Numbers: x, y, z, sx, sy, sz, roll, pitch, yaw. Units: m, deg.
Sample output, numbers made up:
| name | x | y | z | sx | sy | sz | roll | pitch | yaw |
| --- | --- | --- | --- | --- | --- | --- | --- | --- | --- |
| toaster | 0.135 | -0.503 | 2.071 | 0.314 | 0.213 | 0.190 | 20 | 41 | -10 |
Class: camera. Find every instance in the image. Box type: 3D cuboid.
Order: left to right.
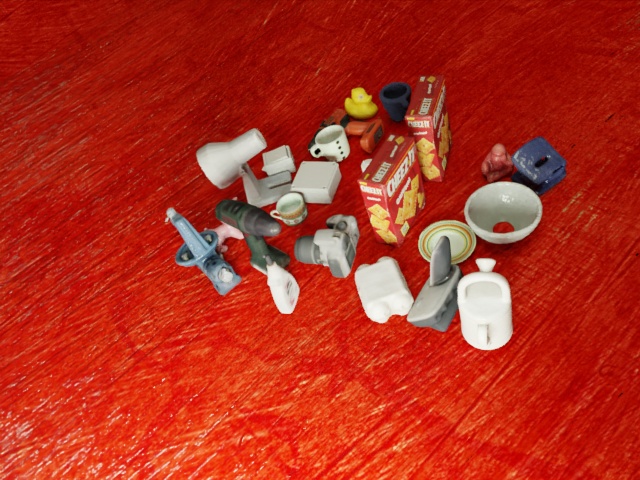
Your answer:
| name | x | y | z | sx | sy | sz | roll | pitch | yaw |
| --- | --- | --- | --- | --- | --- | --- | --- | --- | --- |
| camera | 0.013 | 0.005 | 1.366 | 0.136 | 0.101 | 0.143 | 2 | 52 | 21 |

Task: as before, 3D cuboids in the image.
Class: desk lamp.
| name | x | y | z | sx | sy | sz | roll | pitch | yaw |
| --- | --- | --- | --- | --- | --- | --- | --- | --- | --- |
| desk lamp | -0.197 | -0.191 | 1.532 | 0.203 | 0.214 | 0.117 | -19 | 47 | 3 |

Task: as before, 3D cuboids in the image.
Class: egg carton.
| name | x | y | z | sx | sy | sz | roll | pitch | yaw |
| --- | --- | --- | --- | --- | --- | --- | --- | --- | --- |
| egg carton | 0.137 | 0.107 | 1.256 | 0.107 | 0.069 | 0.150 | -21 | 47 | 1 |

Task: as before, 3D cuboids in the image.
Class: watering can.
| name | x | y | z | sx | sy | sz | roll | pitch | yaw |
| --- | --- | --- | --- | --- | --- | --- | --- | --- | --- |
| watering can | 0.314 | 0.115 | 1.102 | 0.101 | 0.194 | 0.172 | -17 | 47 | 5 |

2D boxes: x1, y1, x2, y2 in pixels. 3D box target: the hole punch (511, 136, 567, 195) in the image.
| name | x | y | z | sx | sy | sz | roll | pitch | yaw |
| --- | --- | --- | --- | --- | --- | --- | --- | --- | --- |
| hole punch | 0.519 | -0.177 | 1.353 | 0.109 | 0.091 | 0.100 | -36 | 48 | -12 |

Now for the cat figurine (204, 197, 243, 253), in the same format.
| name | x | y | z | sx | sy | sz | roll | pitch | yaw |
| --- | --- | --- | --- | --- | --- | --- | --- | --- | --- |
| cat figurine | -0.246 | -0.047 | 1.490 | 0.128 | 0.118 | 0.067 | -39 | 49 | -15 |

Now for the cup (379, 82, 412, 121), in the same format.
| name | x | y | z | sx | sy | sz | roll | pitch | yaw |
| --- | --- | --- | --- | --- | --- | --- | --- | --- | --- |
| cup | 0.227 | -0.381 | 1.628 | 0.092 | 0.095 | 0.117 | -27 | 47 | -4 |

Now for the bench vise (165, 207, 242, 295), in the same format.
| name | x | y | z | sx | sy | sz | roll | pitch | yaw |
| --- | --- | --- | --- | --- | --- | --- | --- | --- | --- |
| bench vise | -0.277 | 0.017 | 1.376 | 0.206 | 0.220 | 0.122 | 16 | 58 | 30 |

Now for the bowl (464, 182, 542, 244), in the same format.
| name | x | y | z | sx | sy | sz | roll | pitch | yaw |
| --- | --- | --- | --- | --- | --- | --- | --- | --- | --- |
| bowl | 0.412 | -0.049 | 1.290 | 0.167 | 0.075 | 0.167 | -10 | 48 | 11 |

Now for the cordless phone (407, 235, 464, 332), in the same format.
| name | x | y | z | sx | sy | sz | roll | pitch | yaw |
| --- | --- | --- | --- | --- | --- | --- | --- | --- | --- |
| cordless phone | 0.230 | 0.086 | 1.162 | 0.093 | 0.185 | 0.148 | 15 | 57 | 30 |

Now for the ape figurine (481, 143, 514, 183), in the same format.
| name | x | y | z | sx | sy | sz | roll | pitch | yaw |
| --- | --- | --- | --- | --- | --- | --- | --- | --- | --- |
| ape figurine | 0.434 | -0.196 | 1.398 | 0.077 | 0.092 | 0.076 | 9 | 54 | 26 |

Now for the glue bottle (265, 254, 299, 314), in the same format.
| name | x | y | z | sx | sy | sz | roll | pitch | yaw |
| --- | --- | --- | --- | --- | --- | --- | --- | --- | --- |
| glue bottle | -0.092 | 0.089 | 1.281 | 0.037 | 0.173 | 0.078 | -2 | 50 | 18 |

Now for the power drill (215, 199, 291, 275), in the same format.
| name | x | y | z | sx | sy | sz | roll | pitch | yaw |
| --- | --- | --- | --- | --- | --- | --- | --- | --- | --- |
| power drill | -0.147 | -0.009 | 1.361 | 0.228 | 0.209 | 0.076 | 27 | 63 | 35 |

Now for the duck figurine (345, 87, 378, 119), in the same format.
| name | x | y | z | sx | sy | sz | roll | pitch | yaw |
| --- | --- | --- | --- | --- | --- | --- | --- | --- | --- |
| duck figurine | 0.116 | -0.414 | 1.702 | 0.104 | 0.086 | 0.078 | 20 | 60 | 32 |
